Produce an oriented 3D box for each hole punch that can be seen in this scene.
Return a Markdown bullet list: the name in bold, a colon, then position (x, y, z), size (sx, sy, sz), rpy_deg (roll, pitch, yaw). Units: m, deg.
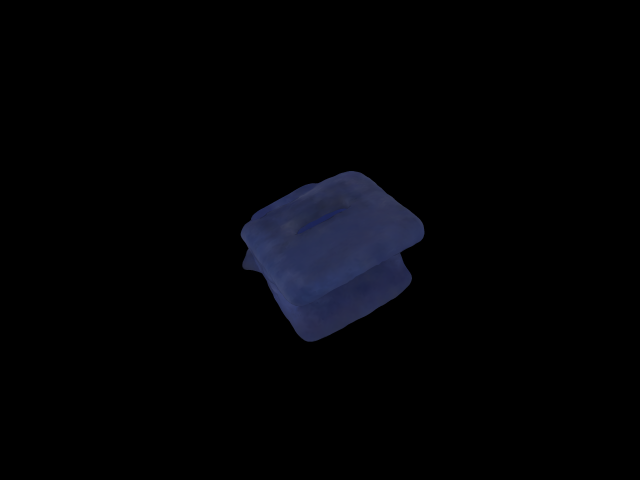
- **hole punch**: position (0.004, 0.001, 0.400), size (0.109, 0.091, 0.101), rpy_deg (-29, 66, -14)
